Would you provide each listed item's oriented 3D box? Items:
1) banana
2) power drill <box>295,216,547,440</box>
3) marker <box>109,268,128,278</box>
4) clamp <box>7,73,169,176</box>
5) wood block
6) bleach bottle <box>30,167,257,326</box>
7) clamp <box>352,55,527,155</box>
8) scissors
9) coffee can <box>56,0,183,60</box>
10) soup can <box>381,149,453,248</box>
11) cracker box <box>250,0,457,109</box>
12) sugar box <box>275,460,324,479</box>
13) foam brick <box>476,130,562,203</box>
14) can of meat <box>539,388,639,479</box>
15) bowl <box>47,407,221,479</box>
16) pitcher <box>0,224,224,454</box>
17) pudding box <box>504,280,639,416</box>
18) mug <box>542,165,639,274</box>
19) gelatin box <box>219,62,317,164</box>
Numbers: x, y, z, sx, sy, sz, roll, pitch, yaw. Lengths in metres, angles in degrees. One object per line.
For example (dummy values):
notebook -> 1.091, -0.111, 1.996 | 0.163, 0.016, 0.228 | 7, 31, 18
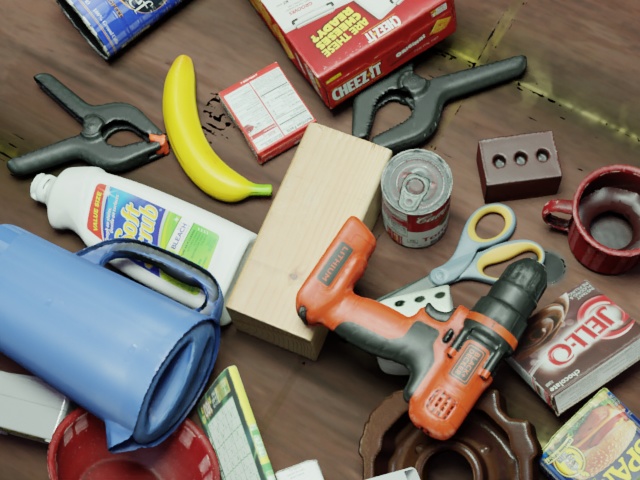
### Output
banana -> -0.127, -0.110, 1.139 | 0.069, 0.037, 0.198 | -25, 71, -22
power drill -> 0.087, 0.057, 0.952 | 0.188, 0.057, 0.184 | 32, 75, 15
marker -> -0.172, 0.068, 1.087 | 0.121, 0.020, 0.020 | 36, 77, 16
clamp -> -0.247, -0.125, 1.152 | 0.171, 0.039, 0.120 | 2, 77, 1
wood block -> -0.007, 0.001, 1.058 | 0.091, 0.090, 0.206 | 21, 74, 11
bleach bottle -> -0.189, -0.005, 1.091 | 0.251, 0.068, 0.102 | 22, 87, 17
clamp -> 0.094, -0.169, 1.137 | 0.165, 0.036, 0.210 | 41, 76, 19
scissors -> 0.124, 0.018, 1.079 | 0.202, 0.016, 0.096 | -9, 68, 1
coffee can -> -0.211, -0.280, 1.169 | 0.140, 0.103, 0.103 | -40, 72, -9
soup can -> 0.095, -0.039, 1.056 | 0.068, 0.102, 0.068 | -2, 70, 4
cracker box -> 0.020, -0.266, 1.141 | 0.164, 0.072, 0.214 | -32, 61, -2
sugar box -> 0.013, 0.289, 0.953 | 0.048, 0.093, 0.176 | -19, 70, -4
foam brick -> 0.202, -0.074, 1.086 | 0.078, 0.051, 0.053 | -8, 70, 2
can of meat -> 0.259, 0.199, 0.982 | 0.102, 0.057, 0.084 | -41, 69, -10
bowl -> -0.176, 0.223, 0.989 | 0.162, 0.055, 0.162 | 15, 38, -13
pitcher -> -0.218, 0.073, 0.999 | 0.243, 0.149, 0.145 | 27, 114, 17
pudding box -> 0.239, 0.100, 1.009 | 0.113, 0.039, 0.090 | -35, 41, -6
mug -> 0.276, -0.017, 1.043 | 0.117, 0.081, 0.093 | 7, 71, 7
gelatin box -> -0.055, -0.136, 1.143 | 0.073, 0.030, 0.089 | -30, 71, -8
